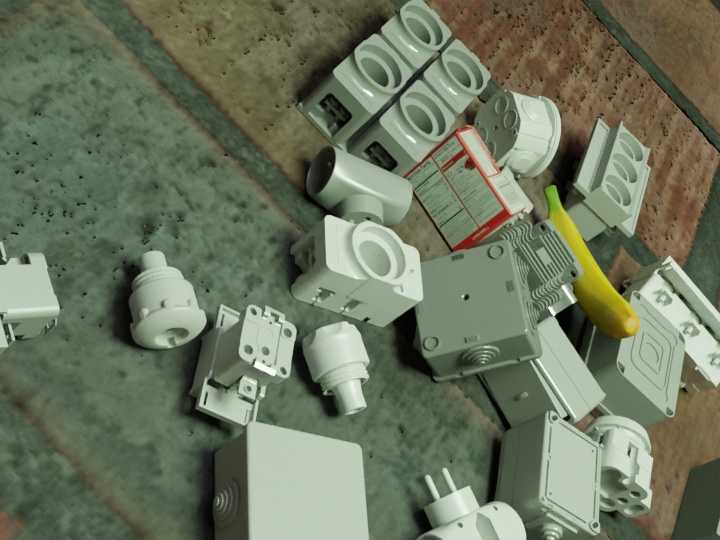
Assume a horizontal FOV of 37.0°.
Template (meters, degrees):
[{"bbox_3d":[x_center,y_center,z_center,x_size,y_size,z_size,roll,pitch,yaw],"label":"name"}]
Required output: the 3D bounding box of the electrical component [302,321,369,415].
[{"bbox_3d":[-0.014,0.071,0.766,0.043,0.043,0.062,-3,66,-43],"label":"electrical component"}]

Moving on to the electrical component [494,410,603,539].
[{"bbox_3d":[0.141,0.168,0.822,0.062,0.061,0.096,34,46,-22],"label":"electrical component"}]

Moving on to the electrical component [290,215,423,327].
[{"bbox_3d":[0.000,0.000,0.818,0.089,0.056,0.050,20,51,-31],"label":"electrical component"}]

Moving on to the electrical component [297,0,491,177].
[{"bbox_3d":[0.039,-0.163,0.963,0.105,0.060,0.186,46,42,-7],"label":"electrical component"}]

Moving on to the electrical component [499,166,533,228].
[{"bbox_3d":[0.133,-0.067,0.996,0.046,0.040,0.040,50,41,-10],"label":"electrical component"}]

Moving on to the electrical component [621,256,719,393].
[{"bbox_3d":[0.311,0.056,1.048,0.121,0.079,0.063,49,63,-4],"label":"electrical component"}]

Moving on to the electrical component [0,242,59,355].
[{"bbox_3d":[-0.214,0.016,0.627,0.064,0.042,0.081,-3,65,-44],"label":"electrical component"}]

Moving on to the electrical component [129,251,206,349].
[{"bbox_3d":[-0.130,0.017,0.701,0.048,0.048,0.062,6,52,-39],"label":"electrical component"}]

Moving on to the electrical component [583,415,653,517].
[{"bbox_3d":[0.210,0.159,0.893,0.078,0.058,0.057,38,46,-15],"label":"electrical component"}]

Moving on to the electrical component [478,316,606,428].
[{"bbox_3d":[0.141,0.087,0.878,0.061,0.062,0.096,-26,81,-48],"label":"electrical component"}]

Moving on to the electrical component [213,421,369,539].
[{"bbox_3d":[-0.045,0.151,0.678,0.100,0.048,0.099,18,52,-32],"label":"electrical component"}]

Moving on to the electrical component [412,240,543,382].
[{"bbox_3d":[0.088,0.031,0.843,0.048,0.100,0.099,54,25,-57],"label":"electrical component"}]

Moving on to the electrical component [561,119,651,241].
[{"bbox_3d":[0.249,-0.089,1.095,0.079,0.063,0.121,41,43,-12],"label":"electrical component"}]

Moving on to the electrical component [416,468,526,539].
[{"bbox_3d":[0.070,0.179,0.764,0.077,0.043,0.079,-11,70,-45],"label":"electrical component"}]

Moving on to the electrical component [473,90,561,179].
[{"bbox_3d":[0.149,-0.130,1.024,0.051,0.080,0.080,9,56,-31],"label":"electrical component"}]

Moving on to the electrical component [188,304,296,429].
[{"bbox_3d":[-0.075,0.058,0.705,0.042,0.064,0.081,28,46,-26],"label":"electrical component"}]

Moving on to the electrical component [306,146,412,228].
[{"bbox_3d":[0.000,-0.052,0.864,0.077,0.043,0.079,21,50,-30],"label":"electrical component"}]

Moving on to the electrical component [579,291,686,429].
[{"bbox_3d":[0.243,0.086,0.974,0.078,0.057,0.113,42,43,-13],"label":"electrical component"}]
